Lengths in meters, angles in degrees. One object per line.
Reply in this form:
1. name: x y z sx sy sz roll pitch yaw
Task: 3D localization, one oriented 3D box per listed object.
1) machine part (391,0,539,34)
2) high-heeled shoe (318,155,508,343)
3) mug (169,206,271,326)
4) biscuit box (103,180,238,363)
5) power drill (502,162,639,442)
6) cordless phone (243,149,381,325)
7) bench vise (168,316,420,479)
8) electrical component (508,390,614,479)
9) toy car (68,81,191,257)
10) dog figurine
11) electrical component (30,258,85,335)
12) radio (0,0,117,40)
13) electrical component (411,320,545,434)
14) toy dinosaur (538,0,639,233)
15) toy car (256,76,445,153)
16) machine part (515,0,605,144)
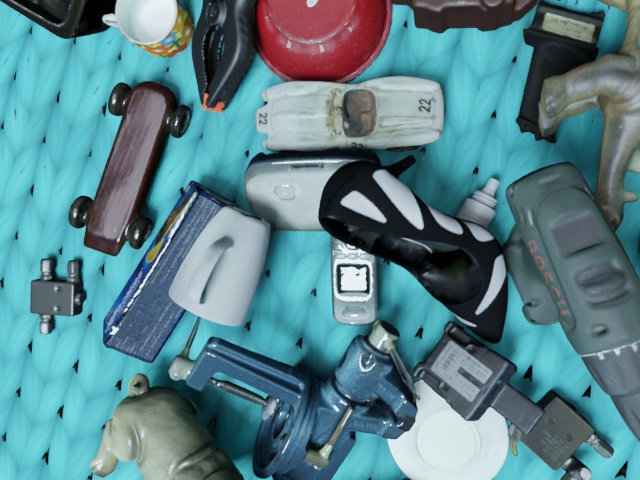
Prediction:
1. machine part: 0.148 -0.297 0.537 0.180 0.056 0.179 -1 86 16
2. high-heeled shoe: 0.096 0.029 0.503 0.086 0.145 0.248 -20 106 48
3. mug: -0.096 0.020 0.529 0.081 0.109 0.107 24 91 12
4. biscuit box: -0.167 0.036 0.598 0.062 0.059 0.202 31 97 -26
5. power drill: 0.223 0.052 0.472 0.086 0.207 0.232 -24 85 15
6. cordless phone: -0.002 -0.002 0.570 0.147 0.089 0.184 -1 97 9
7. bench vise: -0.030 0.155 0.547 0.240 0.129 0.223 26 117 -12
8. electrical component: 0.240 0.205 0.552 0.078 0.045 0.102 -43 85 10
9. toy car: -0.216 -0.082 0.616 0.089 0.053 0.202 18 91 -2
10. dog figurine: -0.127 0.220 0.534 0.191 0.121 0.172 -12 107 46
11. electrical component: -0.318 0.069 0.653 0.063 0.021 0.094 5 92 9
12. radio: -0.261 -0.336 0.558 0.131 0.073 0.229 35 122 -5
13. electrical component: 0.161 0.145 0.540 0.119 0.047 0.075 41 97 35
14. toy dinosaur: 0.308 -0.227 0.454 0.199 0.105 0.470 11 98 16
15. toy car: 0.029 -0.131 0.571 0.202 0.056 0.073 0 92 9
16. machine part: 0.237 -0.169 0.547 0.084 0.039 0.138 14 92 0
